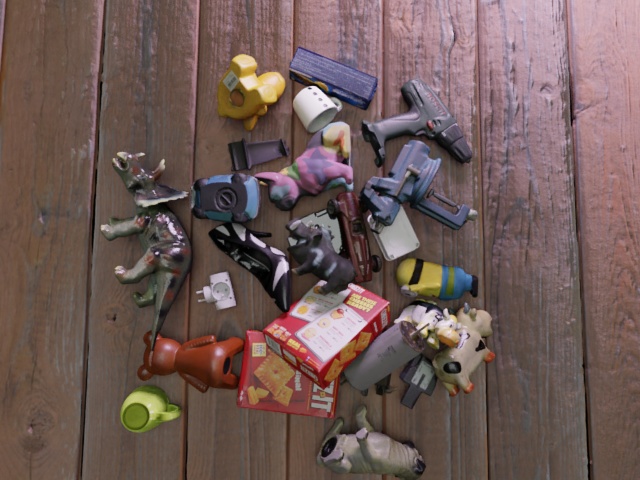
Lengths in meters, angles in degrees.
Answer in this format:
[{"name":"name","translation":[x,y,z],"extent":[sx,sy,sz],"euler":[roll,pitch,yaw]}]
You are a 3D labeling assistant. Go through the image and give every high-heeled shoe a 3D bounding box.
[{"name":"high-heeled shoe","translation":[-0.150,0.054,1.145],"extent":[0.145,0.086,0.249],"euler":[-2,45,-22]}]

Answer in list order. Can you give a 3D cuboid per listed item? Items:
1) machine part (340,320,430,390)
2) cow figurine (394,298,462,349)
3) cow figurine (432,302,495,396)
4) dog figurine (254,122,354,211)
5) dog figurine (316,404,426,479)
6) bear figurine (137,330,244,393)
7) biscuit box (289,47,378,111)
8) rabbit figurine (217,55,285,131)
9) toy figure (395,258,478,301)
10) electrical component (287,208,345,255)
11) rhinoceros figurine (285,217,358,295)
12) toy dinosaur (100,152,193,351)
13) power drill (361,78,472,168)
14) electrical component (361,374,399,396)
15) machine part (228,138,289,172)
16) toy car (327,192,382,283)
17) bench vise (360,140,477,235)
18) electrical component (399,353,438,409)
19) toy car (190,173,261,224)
[{"name":"machine part","translation":[0.130,0.239,1.110],"extent":[0.243,0.079,0.079],"euler":[-41,86,28]},{"name":"cow figurine","translation":[0.243,0.175,1.143],"extent":[0.068,0.167,0.098],"euler":[49,67,-27]},{"name":"cow figurine","translation":[0.310,0.224,1.162],"extent":[0.127,0.085,0.195],"euler":[49,59,-4]},{"name":"dog figurine","translation":[-0.035,-0.163,1.198],"extent":[0.219,0.108,0.191],"euler":[-4,85,0]},{"name":"dog figurine","translation":[0.110,0.472,1.147],"extent":[0.172,0.121,0.190],"euler":[-38,106,27]},{"name":"bear figurine","translation":[-0.280,0.259,1.155],"extent":[0.196,0.132,0.120],"euler":[3,82,17]},{"name":"biscuit box","translation":[0.031,-0.371,1.243],"extent":[0.203,0.059,0.063],"euler":[23,82,1]},{"name":"rabbit figurine","translation":[-0.142,-0.319,1.197],"extent":[0.122,0.173,0.162],"euler":[43,129,4]},{"name":"toy figure","translation":[0.258,0.088,1.193],"extent":[0.180,0.082,0.089],"euler":[3,65,6]},{"name":"electrical component","translation":[-0.002,-0.004,1.205],"extent":[0.134,0.058,0.115],"euler":[-26,83,-5]},{"name":"rhinoceros figurine","translation":[-0.006,0.031,1.117],"extent":[0.190,0.073,0.112],"euler":[44,111,25]},{"name":"toy dinosaur","translation":[-0.345,0.013,1.157],"extent":[0.192,0.131,0.404],"euler":[-23,85,-2]},{"name":"power drill","translation":[0.213,-0.241,1.226],"extent":[0.207,0.086,0.232],"euler":[-26,84,0]},{"name":"electrical component","translation":[0.134,0.295,1.187],"extent":[0.078,0.045,0.102],"euler":[-1,80,27]},{"name":"machine part","translation":[-0.140,-0.202,1.232],"extent":[0.139,0.039,0.084],"euler":[-9,79,-1]},{"name":"toy car","translation":[0.077,-0.009,1.159],"extent":[0.089,0.053,0.202],"euler":[-5,77,-28]},{"name":"bench vise","translation":[0.214,-0.085,1.138],"extent":[0.241,0.129,0.223],"euler":[28,71,0]},{"name":"electrical component","translation":[0.217,0.310,1.183],"extent":[0.075,0.048,0.119],"euler":[27,84,1]},{"name":"toy car","translation":[-0.199,-0.087,1.185],"extent":[0.162,0.103,0.109],"euler":[-2,88,13]}]
